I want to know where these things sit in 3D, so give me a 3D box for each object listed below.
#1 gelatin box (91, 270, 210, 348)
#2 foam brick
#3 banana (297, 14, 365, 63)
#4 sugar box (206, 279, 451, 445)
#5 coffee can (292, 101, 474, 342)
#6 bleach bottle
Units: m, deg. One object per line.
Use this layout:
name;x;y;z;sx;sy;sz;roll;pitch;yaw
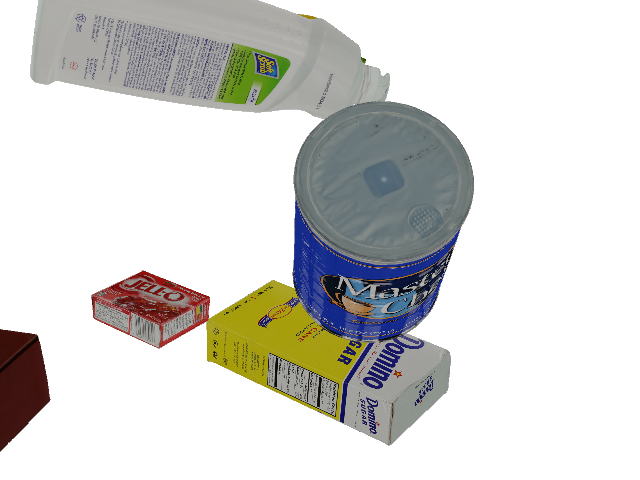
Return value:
gelatin box;-0.163;0.064;1.024;0.089;0.030;0.073;20;28;29
foam brick;-0.218;0.098;0.679;0.053;0.051;0.078;6;29;22
banana;-0.028;-0.179;0.984;0.070;0.037;0.197;38;32;20
sugar box;0.005;0.091;0.843;0.176;0.048;0.093;17;30;30
coffee can;0.034;-0.007;0.666;0.103;0.103;0.140;0;-24;-2
bleach bottle;-0.075;-0.133;0.770;0.250;0.068;0.103;13;-37;-11
